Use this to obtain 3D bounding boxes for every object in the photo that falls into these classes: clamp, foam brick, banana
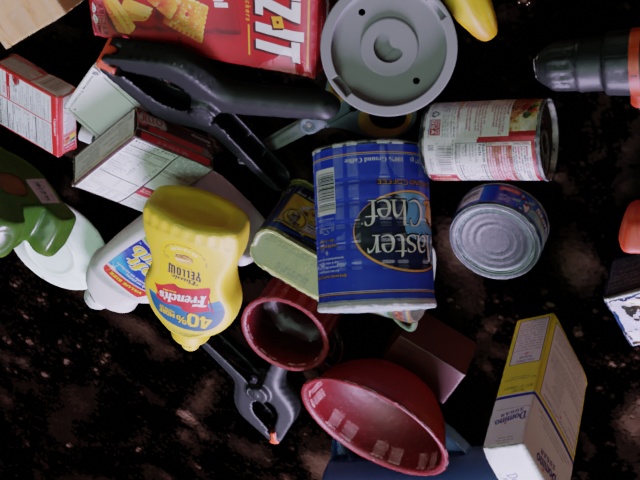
[{"bbox_3d":[-0.089,-0.123,0.926,0.210,0.036,0.165,28,151,-14],"label":"clamp"},{"bbox_3d":[-0.057,0.157,1.185,0.120,0.039,0.171,-2,128,34],"label":"clamp"},{"bbox_3d":[0.108,0.113,1.063,0.078,0.051,0.053,32,131,1],"label":"foam brick"},{"bbox_3d":[0.107,-0.243,0.803,0.070,0.037,0.198,13,129,17],"label":"banana"}]

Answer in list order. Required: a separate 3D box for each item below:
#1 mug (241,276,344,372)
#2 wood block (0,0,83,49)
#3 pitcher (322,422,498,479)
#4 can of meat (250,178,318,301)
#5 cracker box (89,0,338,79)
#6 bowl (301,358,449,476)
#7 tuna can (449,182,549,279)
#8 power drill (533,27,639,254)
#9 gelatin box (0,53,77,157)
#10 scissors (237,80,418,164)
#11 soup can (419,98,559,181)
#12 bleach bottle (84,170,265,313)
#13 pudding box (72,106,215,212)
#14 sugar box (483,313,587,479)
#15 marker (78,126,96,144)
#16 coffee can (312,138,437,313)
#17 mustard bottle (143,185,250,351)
[{"bbox_3d":[-0.014,0.080,1.075,0.093,0.081,0.117,-26,110,37],"label":"mug"},{"bbox_3d":[-0.286,-0.286,0.925,0.090,0.090,0.206,-18,115,36],"label":"wood block"},{"bbox_3d":[0.127,0.270,1.130,0.243,0.145,0.149,-12,142,28],"label":"pitcher"},{"bbox_3d":[-0.007,0.001,1.012,0.102,0.083,0.058,29,132,2],"label":"can of meat"},{"bbox_3d":[-0.091,-0.235,0.882,0.214,0.072,0.164,14,130,15],"label":"cracker box"},{"bbox_3d":[0.063,0.166,1.059,0.162,0.055,0.162,24,149,15],"label":"bowl"},{"bbox_3d":[0.160,-0.007,0.958,0.086,0.033,0.086,13,129,16],"label":"tuna can"},{"bbox_3d":[0.267,-0.078,0.837,0.185,0.057,0.187,2,125,25],"label":"power drill"},{"bbox_3d":[-0.284,-0.135,1.068,0.089,0.030,0.073,29,133,22],"label":"gelatin box"},{"bbox_3d":[0.011,-0.099,0.973,0.096,0.016,0.202,40,132,-7],"label":"scissors"},{"bbox_3d":[0.141,-0.083,0.888,0.102,0.068,0.068,1,125,25],"label":"soup can"},{"bbox_3d":[-0.167,0.022,1.121,0.102,0.068,0.251,47,133,-13],"label":"bleach bottle"},{"bbox_3d":[-0.168,-0.073,1.009,0.089,0.039,0.114,23,141,-36],"label":"pudding box"},{"bbox_3d":[0.198,0.158,0.969,0.048,0.176,0.093,-15,117,33],"label":"sugar box"},{"bbox_3d":[-0.186,-0.086,1.075,0.121,0.020,0.020,24,131,7],"label":"marker"},{"bbox_3d":[0.046,-0.009,0.923,0.103,0.102,0.140,-6,83,29],"label":"coffee can"},{"bbox_3d":[-0.121,0.039,1.022,0.096,0.058,0.192,17,135,9],"label":"mustard bottle"}]
